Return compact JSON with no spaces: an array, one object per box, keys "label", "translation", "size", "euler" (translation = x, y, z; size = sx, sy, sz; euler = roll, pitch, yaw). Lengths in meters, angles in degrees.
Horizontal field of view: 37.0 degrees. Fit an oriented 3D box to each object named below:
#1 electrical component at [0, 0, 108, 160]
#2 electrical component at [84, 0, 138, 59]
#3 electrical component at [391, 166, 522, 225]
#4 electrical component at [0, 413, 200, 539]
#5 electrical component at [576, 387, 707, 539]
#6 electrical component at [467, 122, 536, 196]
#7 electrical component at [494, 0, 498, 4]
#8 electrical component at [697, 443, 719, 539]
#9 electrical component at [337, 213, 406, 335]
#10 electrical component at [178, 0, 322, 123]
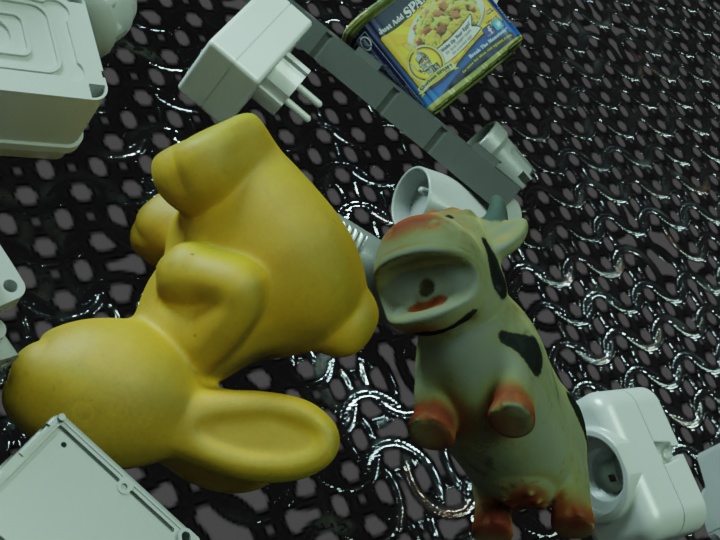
[{"label":"electrical component","translation":[-0.196,-0.103,0.545],"size":[0.113,0.057,0.078],"euler":[0,60,-38]},{"label":"electrical component","translation":[-0.151,-0.154,0.628],"size":[0.048,0.048,0.062],"euler":[41,36,-7]},{"label":"electrical component","translation":[0.066,-0.022,0.702],"size":[0.077,0.044,0.079],"euler":[15,52,-30]},{"label":"electrical component","translation":[-0.118,0.119,0.440],"size":[0.096,0.061,0.061],"euler":[44,44,-5]},{"label":"electrical component","translation":[0.162,0.124,0.665],"size":[0.059,0.054,0.095],"euler":[0,60,-38]},{"label":"electrical component","translation":[0.098,-0.077,0.773],"size":[0.046,0.040,0.040],"euler":[46,43,-11]},{"label":"electrical component","translation":[0.073,-0.253,0.864],"size":[0.089,0.062,0.150],"euler":[37,44,-11]},{"label":"electrical component","translation":[0.268,0.159,0.722],"size":[0.050,0.056,0.089],"euler":[14,52,-31]},{"label":"electrical component","translation":[0.000,0.000,0.635],"size":[0.081,0.043,0.043],"euler":[31,45,-16]},{"label":"electrical component","translation":[-0.057,-0.123,0.677],"size":[0.076,0.047,0.083],"euler":[40,43,-8]}]
